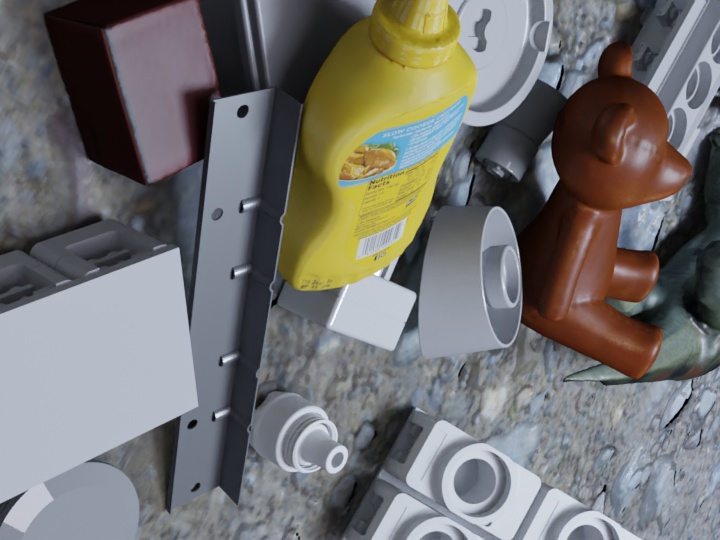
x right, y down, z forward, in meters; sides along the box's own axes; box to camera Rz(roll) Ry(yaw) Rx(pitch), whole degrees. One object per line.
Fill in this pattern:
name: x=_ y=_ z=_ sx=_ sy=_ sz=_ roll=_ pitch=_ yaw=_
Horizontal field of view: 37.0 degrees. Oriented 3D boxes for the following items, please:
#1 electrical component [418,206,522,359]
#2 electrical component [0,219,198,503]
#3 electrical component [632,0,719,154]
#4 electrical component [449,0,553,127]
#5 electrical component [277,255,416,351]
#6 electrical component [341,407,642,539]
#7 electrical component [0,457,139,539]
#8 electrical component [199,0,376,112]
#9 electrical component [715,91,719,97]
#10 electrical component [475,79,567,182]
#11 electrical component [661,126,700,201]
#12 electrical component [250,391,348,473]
electrical component: x=0.067 y=0.007 z=0.692 sx=0.099 sy=0.064 sz=0.099 roll=-4 pitch=90 yaw=-66
electrical component: x=-0.157 y=0.044 z=0.492 sx=0.150 sy=0.062 sz=0.089 roll=-24 pitch=123 yaw=-38
electrical component: x=0.230 y=-0.144 z=0.809 sx=0.079 sy=0.063 sz=0.121 roll=39 pitch=78 yaw=-47
electrical component: x=0.056 y=-0.143 z=0.632 sx=0.108 sy=0.060 sz=0.108 roll=-21 pitch=121 yaw=-39
electrical component: x=0.000 y=0.000 z=0.646 sx=0.066 sy=0.047 sz=0.076 roll=24 pitch=89 yaw=-48
electrical component: x=0.097 y=0.190 z=0.751 sx=0.186 sy=0.060 sz=0.105 roll=32 pitch=82 yaw=-14
electrical component: x=-0.156 y=0.125 z=0.537 sx=0.080 sy=0.051 sz=0.080 roll=-21 pitch=121 yaw=-39
electrical component: x=-0.029 y=-0.146 z=0.545 sx=0.109 sy=0.056 sz=0.108 roll=-28 pitch=126 yaw=-35
electrical component: x=0.338 y=-0.144 z=0.921 sx=0.076 sy=0.083 sz=0.047 roll=11 pitch=101 yaw=-9
electrical component: x=0.107 y=-0.092 z=0.723 sx=0.044 sy=0.044 sz=0.065 roll=35 pitch=86 yaw=-48
electrical component: x=0.242 y=-0.088 z=0.864 sx=0.044 sy=0.044 sz=0.065 roll=-7 pitch=117 yaw=-44
electrical component: x=-0.034 y=0.101 z=0.644 sx=0.043 sy=0.062 sz=0.043 roll=-21 pitch=121 yaw=-39
